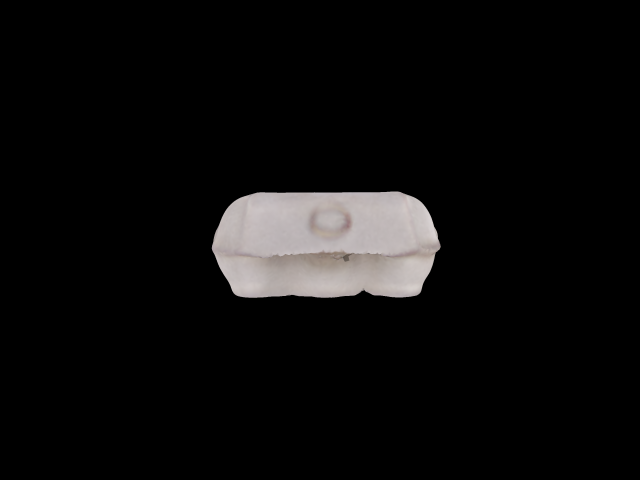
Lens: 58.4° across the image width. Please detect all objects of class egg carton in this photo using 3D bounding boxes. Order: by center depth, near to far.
[{"bbox_3d":[0.004,0.001,0.400,0.150,0.069,0.107,0,4,-2],"label":"egg carton"}]
